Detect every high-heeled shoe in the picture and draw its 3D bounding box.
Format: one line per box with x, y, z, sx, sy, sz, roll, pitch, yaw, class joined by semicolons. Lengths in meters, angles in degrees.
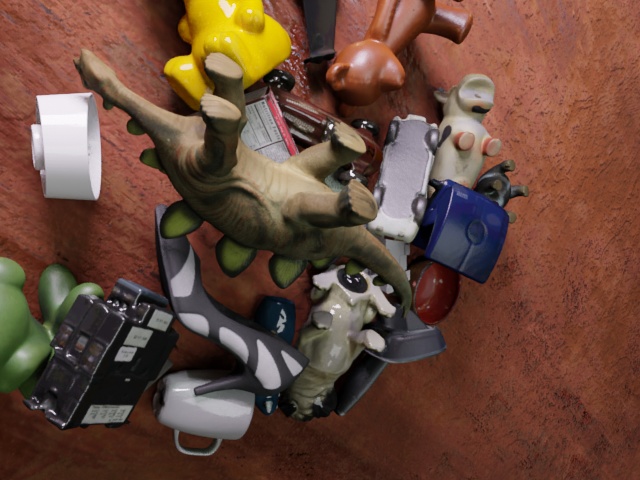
-0.098;0.069;0.616;0.145;0.086;0.248;-15;101;-22;high-heeled shoe

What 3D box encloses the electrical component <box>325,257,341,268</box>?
-0.001;-0.002;0.717;0.119;0.048;0.074;-26;118;-29;electrical component

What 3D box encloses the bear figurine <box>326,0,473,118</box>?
0.097;-0.243;0.675;0.196;0.132;0.120;-64;158;-13;bear figurine

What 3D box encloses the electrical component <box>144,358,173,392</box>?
-0.208;0.137;0.603;0.102;0.045;0.078;-38;121;-23;electrical component

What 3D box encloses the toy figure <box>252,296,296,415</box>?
-0.067;0.152;0.705;0.064;0.058;0.154;4;98;-60;toy figure

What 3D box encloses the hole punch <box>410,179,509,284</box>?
0.200;-0.011;0.754;0.142;0.092;0.115;24;109;-17;hole punch

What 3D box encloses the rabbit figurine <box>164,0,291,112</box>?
-0.102;-0.241;0.534;0.162;0.122;0.173;-46;111;-22;rabbit figurine

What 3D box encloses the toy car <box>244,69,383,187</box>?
-0.002;-0.134;0.657;0.202;0.053;0.089;24;77;-32;toy car

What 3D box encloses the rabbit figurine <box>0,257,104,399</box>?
-0.286;0.094;0.511;0.159;0.121;0.170;-57;146;-19;rabbit figurine

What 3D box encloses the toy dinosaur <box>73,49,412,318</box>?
-0.035;-0.033;0.558;0.471;0.198;0.105;32;46;-24;toy dinosaur

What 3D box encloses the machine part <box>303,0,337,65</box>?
-0.001;-0.283;0.645;0.084;0.039;0.138;-12;108;-40;machine part

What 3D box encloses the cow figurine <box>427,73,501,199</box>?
0.206;-0.149;0.798;0.085;0.127;0.194;7;116;-18;cow figurine

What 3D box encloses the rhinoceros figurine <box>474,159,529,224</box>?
0.256;-0.056;0.866;0.190;0.112;0.073;-44;110;-33;rhinoceros figurine

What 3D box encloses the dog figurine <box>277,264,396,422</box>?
0.006;0.142;0.755;0.190;0.121;0.172;-60;179;37;dog figurine

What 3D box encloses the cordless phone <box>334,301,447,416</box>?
0.083;0.183;0.777;0.088;0.146;0.184;40;82;-10;cordless phone

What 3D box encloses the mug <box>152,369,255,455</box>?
-0.149;0.206;0.653;0.107;0.081;0.109;19;98;-29;mug

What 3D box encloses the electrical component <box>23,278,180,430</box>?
-0.196;0.107;0.511;0.134;0.058;0.114;-63;164;-12;electrical component

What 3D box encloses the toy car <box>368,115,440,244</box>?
0.114;-0.089;0.732;0.056;0.074;0.202;91;14;-61;toy car
